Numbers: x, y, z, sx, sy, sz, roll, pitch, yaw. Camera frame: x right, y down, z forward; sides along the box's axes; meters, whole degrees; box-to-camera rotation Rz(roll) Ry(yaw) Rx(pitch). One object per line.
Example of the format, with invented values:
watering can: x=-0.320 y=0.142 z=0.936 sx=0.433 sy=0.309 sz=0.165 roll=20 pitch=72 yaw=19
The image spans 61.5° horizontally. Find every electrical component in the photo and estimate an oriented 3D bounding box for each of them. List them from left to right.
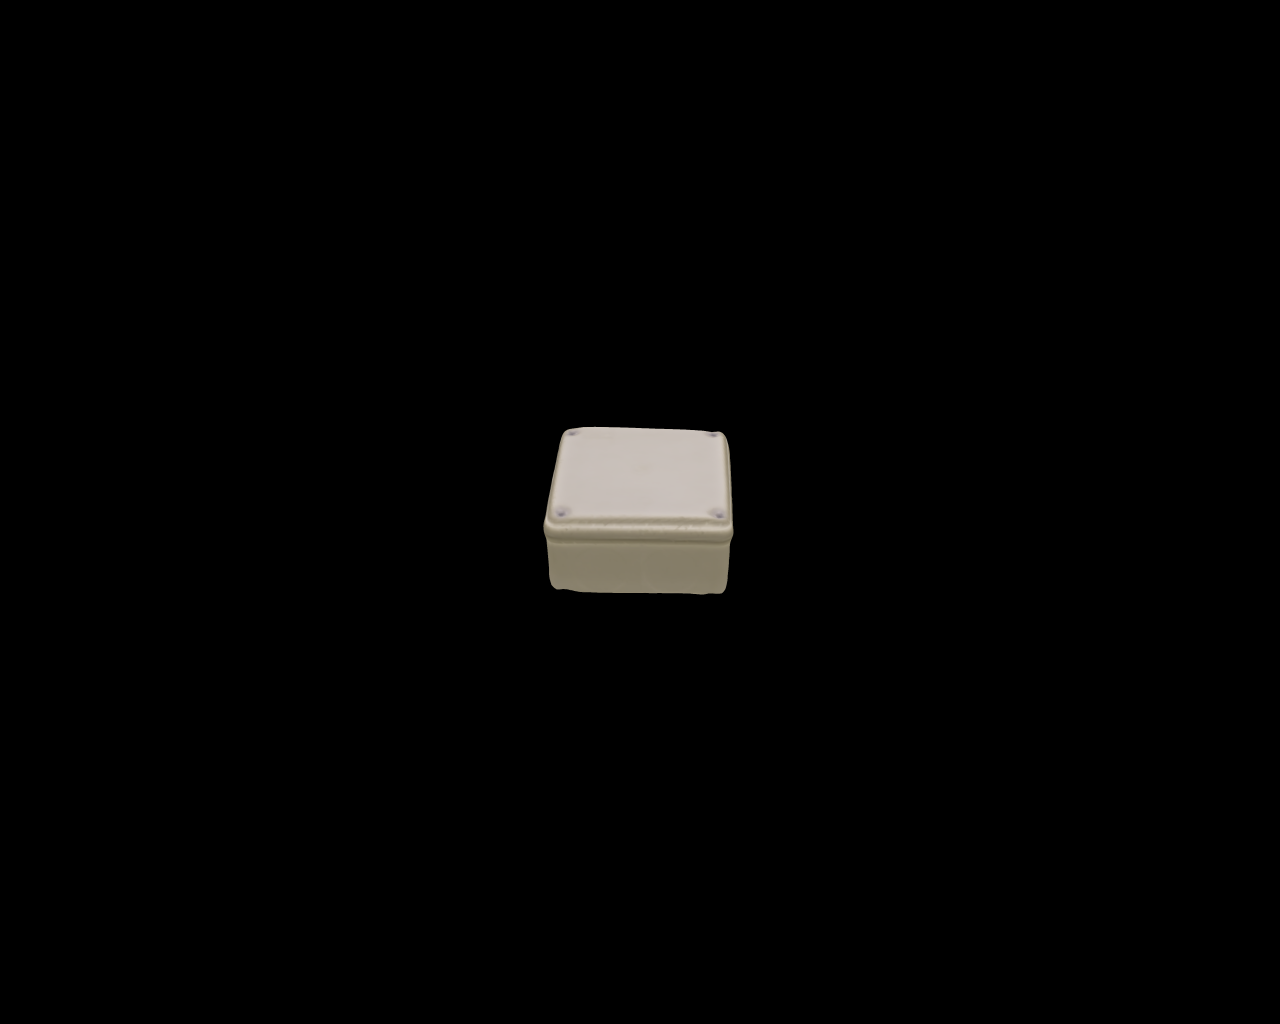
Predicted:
electrical component: x=0.001 y=-0.003 z=0.650 sx=0.109 sy=0.056 sz=0.109 roll=1 pitch=35 yaw=2
